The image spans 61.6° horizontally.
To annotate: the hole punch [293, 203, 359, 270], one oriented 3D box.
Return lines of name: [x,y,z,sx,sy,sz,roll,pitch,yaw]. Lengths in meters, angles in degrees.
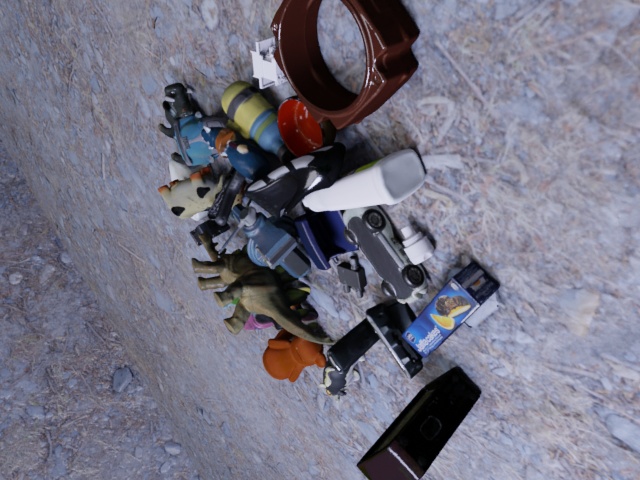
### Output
hole punch: [-0.002,-0.003,1.030,0.116,0.092,0.142,-16,106,58]

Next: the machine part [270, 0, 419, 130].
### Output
machine part: [0.028,-0.280,0.778,0.201,0.087,0.201,57,147,1]

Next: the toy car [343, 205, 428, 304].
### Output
toy car: [0.113,0.022,0.934,0.201,0.056,0.073,54,139,3]

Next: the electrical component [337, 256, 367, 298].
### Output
electrical component: [0.061,0.069,1.062,0.063,0.021,0.093,18,130,44]

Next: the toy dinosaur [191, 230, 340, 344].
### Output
toy dinosaur: [-0.134,0.104,1.164,0.472,0.198,0.104,43,153,37]

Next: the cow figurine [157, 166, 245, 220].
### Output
cow figurine: [-0.258,-0.099,1.225,0.195,0.085,0.127,-16,109,22]

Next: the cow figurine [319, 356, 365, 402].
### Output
cow figurine: [0.040,0.312,1.209,0.068,0.098,0.167,32,138,22]

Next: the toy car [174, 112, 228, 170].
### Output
toy car: [-0.228,-0.213,1.120,0.103,0.161,0.109,-10,102,15]

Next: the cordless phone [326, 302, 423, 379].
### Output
cordless phone: [0.106,0.205,0.970,0.146,0.184,0.089,56,141,3]

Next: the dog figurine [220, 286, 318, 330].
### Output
dog figurine: [-0.111,0.147,1.274,0.219,0.191,0.108,-7,112,16]

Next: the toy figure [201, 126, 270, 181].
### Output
toy figure: [-0.159,-0.165,0.997,0.155,0.058,0.064,40,128,21]

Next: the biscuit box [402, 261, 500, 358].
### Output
biscuit box: [0.209,0.120,0.884,0.059,0.063,0.202,46,143,17]

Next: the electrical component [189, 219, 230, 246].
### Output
electrical component: [-0.272,-0.028,1.349,0.047,0.075,0.119,60,149,-3]

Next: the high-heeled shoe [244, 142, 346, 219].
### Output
high-heeled shoe: [-0.048,-0.111,0.924,0.086,0.145,0.249,40,173,-26]

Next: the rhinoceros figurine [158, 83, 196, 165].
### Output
rhinoceros figurine: [-0.310,-0.258,1.219,0.112,0.073,0.190,17,129,45]

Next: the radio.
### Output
radio: [0.177,0.329,0.941,0.073,0.229,0.131,45,140,11]

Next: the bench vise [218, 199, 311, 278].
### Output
bench vise: [-0.121,-0.017,1.096,0.223,0.129,0.241,30,-172,-46]

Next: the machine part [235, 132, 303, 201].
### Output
machine part: [-0.100,-0.145,1.045,0.243,0.079,0.079,44,143,19]

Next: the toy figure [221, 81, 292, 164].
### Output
toy figure: [-0.107,-0.221,0.993,0.180,0.082,0.089,46,148,19]

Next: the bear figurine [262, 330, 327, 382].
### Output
bear figurine: [-0.049,0.260,1.288,0.196,0.132,0.120,-37,87,37]
